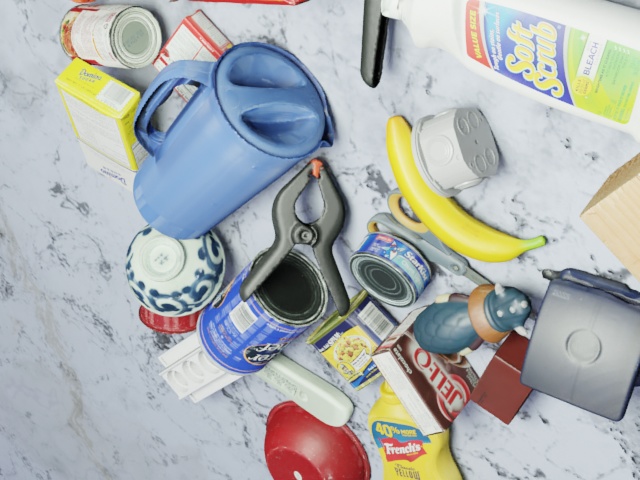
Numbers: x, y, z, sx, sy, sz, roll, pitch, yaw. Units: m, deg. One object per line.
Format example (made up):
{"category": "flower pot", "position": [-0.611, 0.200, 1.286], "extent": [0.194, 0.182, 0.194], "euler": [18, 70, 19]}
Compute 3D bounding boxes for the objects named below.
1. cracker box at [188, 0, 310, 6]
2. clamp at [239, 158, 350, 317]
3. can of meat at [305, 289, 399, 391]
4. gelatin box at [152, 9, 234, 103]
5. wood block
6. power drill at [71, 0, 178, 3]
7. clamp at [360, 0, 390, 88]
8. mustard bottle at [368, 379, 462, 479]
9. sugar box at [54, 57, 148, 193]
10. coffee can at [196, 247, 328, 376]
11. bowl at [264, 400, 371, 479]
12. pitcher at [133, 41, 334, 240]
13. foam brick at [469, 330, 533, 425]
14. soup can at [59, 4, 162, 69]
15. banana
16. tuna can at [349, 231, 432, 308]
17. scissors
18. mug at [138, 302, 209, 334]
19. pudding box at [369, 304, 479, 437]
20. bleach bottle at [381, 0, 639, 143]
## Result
{"category": "cracker box", "position": [-0.075, -0.324, 0.959], "extent": [0.164, 0.072, 0.214], "euler": [16, 125, 46]}
{"category": "clamp", "position": [-0.008, 0.001, 1.147], "extent": [0.120, 0.039, 0.171], "euler": [17, 99, -11]}
{"category": "can of meat", "position": [0.046, 0.115, 1.215], "extent": [0.084, 0.057, 0.102], "euler": [46, 136, -1]}
{"category": "gelatin box", "position": [-0.132, -0.193, 1.154], "extent": [0.073, 0.030, 0.089], "euler": [47, 136, -2]}
{"category": "wood block", "position": [0.332, 0.015, 0.905], "extent": [0.206, 0.090, 0.091], "euler": [48, 135, 0]}
{"category": "power drill", "position": [-0.211, -0.327, 1.102], "extent": [0.188, 0.057, 0.184], "euler": [17, 132, 31]}
{"category": "clamp", "position": [0.075, -0.255, 0.945], "extent": [0.165, 0.036, 0.210], "euler": [-16, 105, 29]}
{"category": "mustard bottle", "position": [0.106, 0.231, 1.249], "extent": [0.096, 0.058, 0.191], "euler": [3, 121, 36]}
{"category": "sugar box", "position": [-0.239, -0.125, 1.228], "extent": [0.093, 0.048, 0.176], "euler": [31, 159, 15]}
{"category": "coffee can", "position": [-0.069, 0.085, 1.248], "extent": [0.103, 0.102, 0.141], "euler": [47, 136, 1]}
{"category": "bowl", "position": [-0.017, 0.289, 1.384], "extent": [0.162, 0.055, 0.162], "euler": [20, 130, 25]}
{"category": "pitcher", "position": [-0.115, -0.098, 1.135], "extent": [0.149, 0.144, 0.243], "euler": [57, 139, 4]}
{"category": "foam brick", "position": [0.201, 0.144, 1.122], "extent": [0.053, 0.051, 0.078], "euler": [35, 134, 14]}
{"category": "soup can", "position": [-0.229, -0.223, 1.166], "extent": [0.102, 0.068, 0.068], "euler": [13, 127, 44]}
{"category": "banana", "position": [0.128, -0.038, 1.060], "extent": [0.198, 0.037, 0.070], "euler": [40, 99, 4]}
{"category": "tuna can", "position": [0.074, 0.033, 1.135], "extent": [0.086, 0.033, 0.086], "euler": [29, 151, 18]}
{"category": "scissors", "position": [0.138, 0.009, 1.098], "extent": [0.202, 0.016, 0.096], "euler": [24, 135, 22]}
{"category": "mug", "position": [-0.184, 0.052, 1.333], "extent": [0.117, 0.093, 0.081], "euler": [-128, 35, -52]}
{"category": "pudding box", "position": [0.116, 0.141, 1.156], "extent": [0.039, 0.089, 0.113], "euler": [-29, 99, 46]}
{"category": "bleach bottle", "position": [0.171, -0.164, 0.893], "extent": [0.251, 0.068, 0.103], "euler": [19, 127, 15]}
